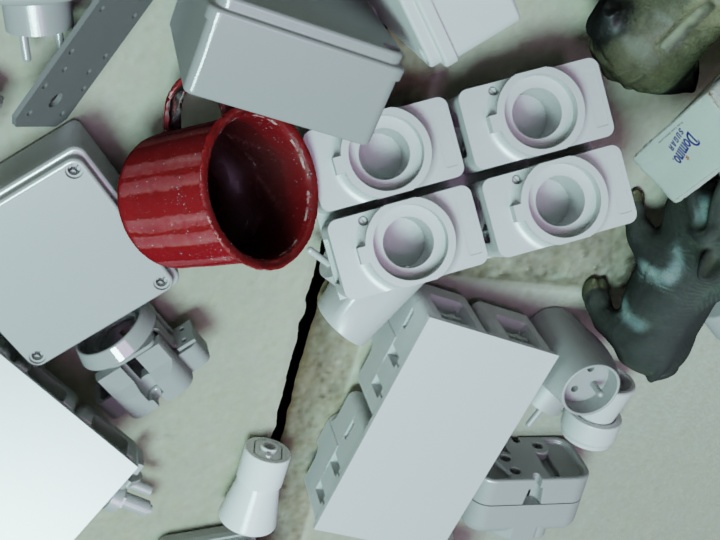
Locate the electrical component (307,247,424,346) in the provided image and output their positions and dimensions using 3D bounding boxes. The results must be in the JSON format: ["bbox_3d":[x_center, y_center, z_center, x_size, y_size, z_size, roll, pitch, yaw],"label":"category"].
[{"bbox_3d":[0.000,0.000,0.716,0.079,0.043,0.077,37,105,-29],"label":"electrical component"}]

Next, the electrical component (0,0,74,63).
[{"bbox_3d":[-0.176,-0.151,0.581,0.077,0.043,0.079,-7,120,-12],"label":"electrical component"}]

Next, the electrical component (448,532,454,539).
[{"bbox_3d":[0.062,0.234,0.855,0.044,0.065,0.044,-7,121,-12],"label":"electrical component"}]

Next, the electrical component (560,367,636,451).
[{"bbox_3d":[0.182,0.105,0.826,0.045,0.045,0.055,4,119,-17],"label":"electrical component"}]

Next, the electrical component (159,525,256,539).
[{"bbox_3d":[-0.113,0.256,0.824,0.078,0.057,0.113,-7,121,-11],"label":"electrical component"}]

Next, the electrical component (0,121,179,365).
[{"bbox_3d":[-0.184,-0.015,0.649,0.109,0.056,0.108,-30,122,3],"label":"electrical component"}]

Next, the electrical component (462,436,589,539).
[{"bbox_3d":[0.123,0.170,0.842,0.095,0.053,0.059,2,119,-16],"label":"electrical component"}]

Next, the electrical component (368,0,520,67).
[{"bbox_3d":[0.027,-0.179,0.582,0.056,0.108,0.108,-31,123,0],"label":"electrical component"}]

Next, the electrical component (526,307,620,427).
[{"bbox_3d":[0.141,0.079,0.781,0.043,0.077,0.079,26,110,-27],"label":"electrical component"}]

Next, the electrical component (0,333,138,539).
[{"bbox_3d":[-0.225,0.102,0.672,0.150,0.062,0.089,42,86,-11],"label":"electrical component"}]

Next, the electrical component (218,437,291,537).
[{"bbox_3d":[-0.075,0.156,0.788,0.044,0.044,0.065,10,111,-20],"label":"electrical component"}]

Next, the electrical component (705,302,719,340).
[{"bbox_3d":[0.288,0.039,0.820,0.040,0.040,0.078,-41,122,9],"label":"electrical component"}]

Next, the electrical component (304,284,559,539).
[{"bbox_3d":[0.045,0.108,0.781,0.105,0.060,0.186,17,113,-24],"label":"electrical component"}]

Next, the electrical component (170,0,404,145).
[{"bbox_3d":[-0.043,-0.126,0.593,0.109,0.108,0.056,14,117,-22],"label":"electrical component"}]

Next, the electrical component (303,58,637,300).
[{"bbox_3d":[0.065,-0.056,0.666,0.186,0.060,0.105,-16,93,-6],"label":"electrical component"}]

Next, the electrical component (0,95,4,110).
[{"bbox_3d":[-0.233,-0.092,0.598,0.055,0.045,0.045,27,109,-27],"label":"electrical component"}]

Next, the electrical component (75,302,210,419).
[{"bbox_3d":[-0.147,0.054,0.699,0.078,0.058,0.057,-32,125,3],"label":"electrical component"}]
